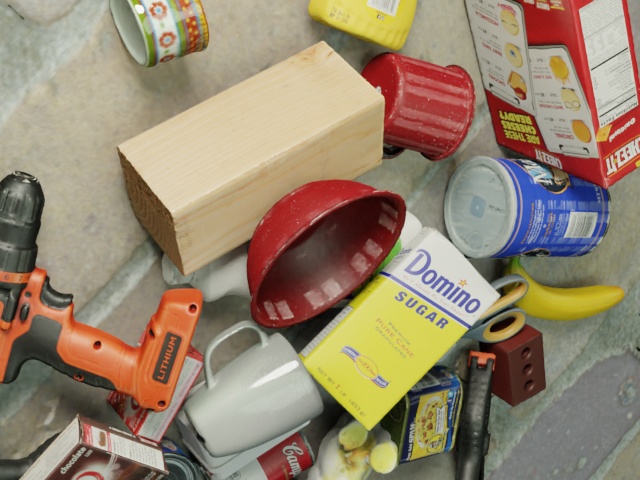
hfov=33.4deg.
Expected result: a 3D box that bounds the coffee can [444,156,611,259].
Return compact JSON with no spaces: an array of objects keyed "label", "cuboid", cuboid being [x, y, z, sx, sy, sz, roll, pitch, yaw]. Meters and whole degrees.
[{"label":"coffee can","cuboid":[0.213,-0.032,1.099,0.140,0.103,0.103,0,109,-33]}]

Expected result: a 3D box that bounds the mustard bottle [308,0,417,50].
[{"label":"mustard bottle","cuboid":[0.063,-0.270,0.931,0.096,0.058,0.192,14,101,-36]}]

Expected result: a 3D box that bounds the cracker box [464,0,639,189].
[{"label":"cracker box","cuboid":[0.221,-0.174,1.008,0.072,0.164,0.213,-31,123,-17]}]

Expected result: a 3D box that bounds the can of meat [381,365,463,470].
[{"label":"can of meat","cuboid":[0.103,0.188,1.147,0.083,0.058,0.102,-7,115,-33]}]

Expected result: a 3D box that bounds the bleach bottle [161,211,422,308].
[{"label":"bleach bottle","cuboid":[-0.026,0.024,0.995,0.250,0.068,0.102,-5,112,-29]}]

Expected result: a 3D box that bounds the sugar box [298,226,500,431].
[{"label":"sugar box","cuboid":[0.073,0.080,0.989,0.176,0.048,0.093,-45,99,-2]}]

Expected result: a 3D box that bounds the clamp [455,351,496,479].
[{"label":"clamp","cuboid":[0.172,0.229,1.197,0.164,0.036,0.210,5,92,-77]}]

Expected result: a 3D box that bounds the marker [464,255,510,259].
[{"label":"marker","cuboid":[0.163,0.011,1.137,0.120,0.020,0.020,0,109,-33]}]

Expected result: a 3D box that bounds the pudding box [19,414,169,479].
[{"label":"pudding box","cuboid":[-0.198,0.207,0.904,0.089,0.039,0.114,28,112,-35]}]

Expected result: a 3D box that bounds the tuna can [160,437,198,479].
[{"label":"tuna can","cuboid":[-0.160,0.231,1.010,0.086,0.034,0.086,-13,116,-29]}]

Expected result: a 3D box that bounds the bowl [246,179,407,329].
[{"label":"bowl","cuboid":[-0.006,0.001,0.904,0.162,0.055,0.162,-31,153,-18]}]

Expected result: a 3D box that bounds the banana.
[{"label":"banana","cuboid":[0.267,0.062,1.204,0.197,0.037,0.070,18,127,-38]}]

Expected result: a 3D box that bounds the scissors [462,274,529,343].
[{"label":"scissors","cuboid":[0.144,0.109,1.148,0.202,0.016,0.096,-36,134,4]}]

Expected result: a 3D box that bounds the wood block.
[{"label":"wood block","cuboid":[-0.055,-0.071,0.903,0.205,0.091,0.090,-31,148,-20]}]

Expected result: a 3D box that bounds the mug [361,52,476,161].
[{"label":"mug","cuboid":[0.077,-0.119,0.994,0.081,0.093,0.117,10,140,-30]}]

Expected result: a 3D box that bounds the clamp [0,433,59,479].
[{"label":"clamp","cuboid":[-0.250,0.209,0.941,0.171,0.039,0.120,-32,129,-22]}]

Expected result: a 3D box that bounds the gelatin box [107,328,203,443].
[{"label":"gelatin box","cuboid":[-0.147,0.124,0.949,0.030,0.073,0.089,27,93,-37]}]

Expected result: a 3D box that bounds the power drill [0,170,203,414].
[{"label":"power drill","cuboid":[-0.194,0.052,0.861,0.187,0.057,0.184,16,102,-8]}]

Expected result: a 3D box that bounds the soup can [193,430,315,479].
[{"label":"soup can","cuboid":[-0.065,0.218,1.044,0.102,0.069,0.068,-29,122,-19]}]

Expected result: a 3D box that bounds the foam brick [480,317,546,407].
[{"label":"foam brick","cuboid":[0.218,0.136,1.204,0.052,0.051,0.078,-24,120,-24]}]
